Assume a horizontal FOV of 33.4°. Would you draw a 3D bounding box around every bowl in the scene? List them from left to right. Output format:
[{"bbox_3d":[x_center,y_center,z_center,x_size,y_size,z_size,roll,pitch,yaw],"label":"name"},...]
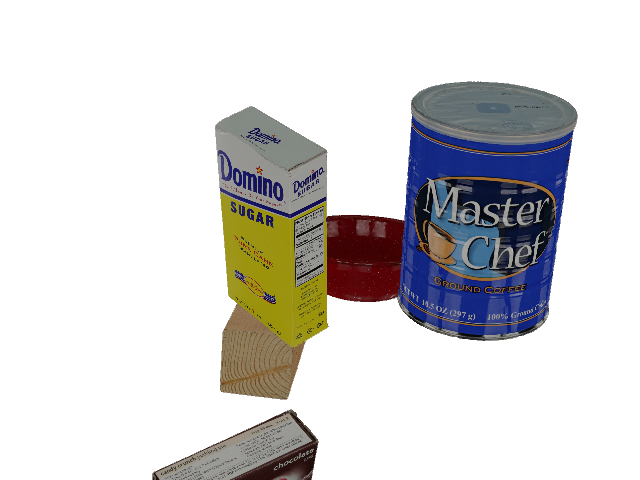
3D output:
[{"bbox_3d":[0.043,0.022,1.094,0.162,0.055,0.162,2,17,-1],"label":"bowl"}]

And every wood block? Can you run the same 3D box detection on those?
[{"bbox_3d":[-0.070,0.125,1.434,0.091,0.090,0.206,6,18,4],"label":"wood block"}]

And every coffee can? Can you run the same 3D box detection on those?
[{"bbox_3d":[0.105,-0.021,0.692,0.103,0.140,0.103,2,25,-1],"label":"coffee can"}]

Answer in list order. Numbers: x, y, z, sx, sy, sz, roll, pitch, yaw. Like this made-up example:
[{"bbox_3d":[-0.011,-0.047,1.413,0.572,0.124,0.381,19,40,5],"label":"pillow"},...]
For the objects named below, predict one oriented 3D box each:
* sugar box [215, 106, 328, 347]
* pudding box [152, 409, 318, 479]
[{"bbox_3d":[-0.038,-0.009,0.852,0.048,0.176,0.093,-30,45,-30],"label":"sugar box"},{"bbox_3d":[-0.060,0.175,0.730,0.113,0.090,0.039,-22,51,-30],"label":"pudding box"}]
